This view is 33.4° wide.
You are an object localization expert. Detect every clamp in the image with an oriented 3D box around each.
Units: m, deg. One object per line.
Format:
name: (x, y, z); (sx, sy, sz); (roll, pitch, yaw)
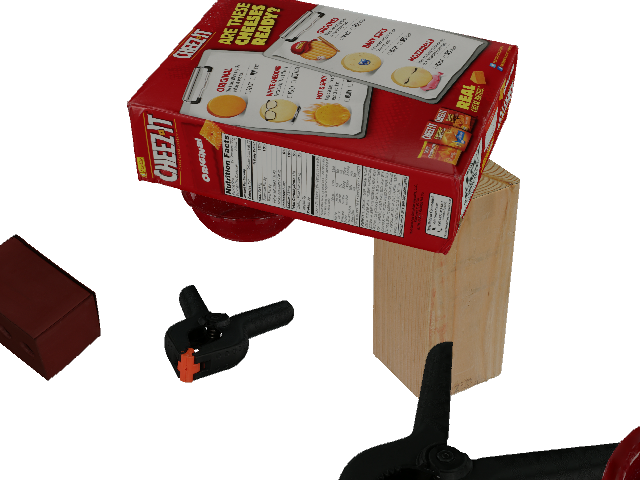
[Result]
clamp: (0.072, 0.139, 0.660); (0.209, 0.036, 0.165); (-24, 38, -31)
clamp: (-0.110, 0.085, 1.035); (0.120, 0.039, 0.171); (6, 17, 21)

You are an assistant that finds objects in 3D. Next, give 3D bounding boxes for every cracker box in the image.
cracker box: (0.007, -0.084, 0.704); (0.214, 0.072, 0.164); (14, 42, 14)

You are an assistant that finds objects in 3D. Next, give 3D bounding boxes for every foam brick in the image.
foam brick: (-0.194, 0.045, 0.716); (0.078, 0.053, 0.051); (32, 56, 21)

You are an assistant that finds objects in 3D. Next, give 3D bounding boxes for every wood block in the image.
wood block: (0.107, 0.029, 0.938); (0.090, 0.206, 0.091); (-19, 37, -24)

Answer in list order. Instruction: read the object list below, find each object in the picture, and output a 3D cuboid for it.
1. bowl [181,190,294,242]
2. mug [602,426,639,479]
bowl: (-0.091, -0.044, 1.326); (0.162, 0.055, 0.162); (0, 31, 0)
mug: (0.148, 0.119, 0.355); (0.117, 0.081, 0.093); (5, 37, 8)
